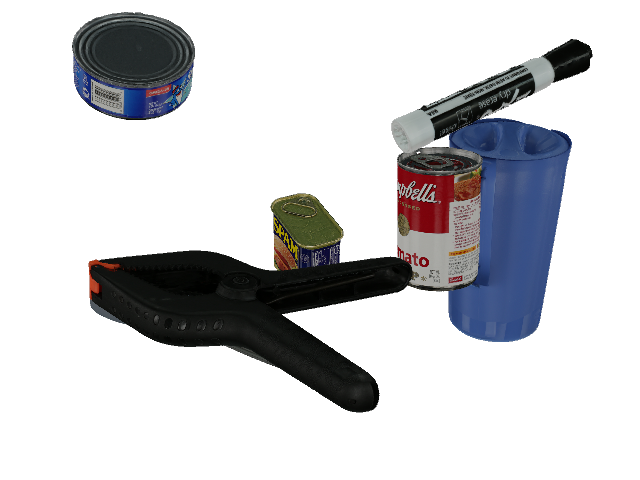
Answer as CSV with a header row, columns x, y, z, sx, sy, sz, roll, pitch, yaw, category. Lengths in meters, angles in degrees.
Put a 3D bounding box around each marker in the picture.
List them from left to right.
x,y,z,sx,sy,sz,roll,pitch,yaw,category
0.093,-0.078,0.562,0.121,0.020,0.020,-26,8,-16,marker

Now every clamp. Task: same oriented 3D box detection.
x,y,z,sx,sy,sz,roll,pitch,yaw,category
-0.044,0.037,0.684,0.210,0.036,0.164,12,26,15,clamp

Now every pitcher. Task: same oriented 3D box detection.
x,y,z,sx,sy,sz,roll,pitch,yaw,category
0.200,-0.006,1.214,0.149,0.243,0.145,-3,26,-8,pitcher

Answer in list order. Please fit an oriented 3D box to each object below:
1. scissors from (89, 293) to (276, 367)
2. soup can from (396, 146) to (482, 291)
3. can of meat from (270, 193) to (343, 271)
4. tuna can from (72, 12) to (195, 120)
x,y,z,sx,sy,sz,roll,pitch,yaw,category
-0.093,0.063,0.882,0.202,0.016,0.096,13,23,17,scissors
0.096,-0.018,0.865,0.068,0.102,0.068,-1,21,0,soup can
-0.017,0.009,1.218,0.057,0.084,0.102,-15,39,-21,can of meat
-0.134,-0.125,0.764,0.086,0.086,0.034,0,-43,-11,tuna can
